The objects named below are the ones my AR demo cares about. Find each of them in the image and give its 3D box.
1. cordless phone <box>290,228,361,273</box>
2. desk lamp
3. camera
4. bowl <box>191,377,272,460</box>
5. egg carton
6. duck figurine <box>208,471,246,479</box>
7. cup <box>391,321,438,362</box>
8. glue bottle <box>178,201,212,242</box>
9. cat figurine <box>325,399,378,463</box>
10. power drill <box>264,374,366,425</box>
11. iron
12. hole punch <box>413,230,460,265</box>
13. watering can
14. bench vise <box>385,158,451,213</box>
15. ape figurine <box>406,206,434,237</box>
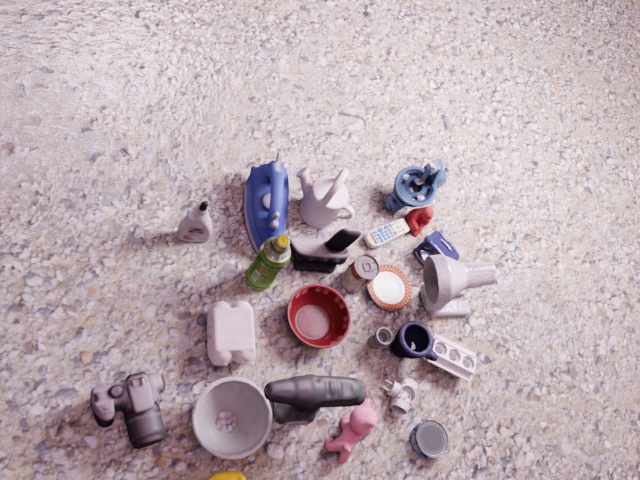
[{"bbox_3d":[0.013,0.005,1.406,0.148,0.185,0.094,1,64,-21],"label":"cordless phone"},{"bbox_3d":[0.338,0.114,1.464,0.204,0.213,0.118,1,65,-21],"label":"desk lamp"},{"bbox_3d":[-0.369,0.342,1.134,0.143,0.100,0.136,-11,69,-26],"label":"camera"},{"bbox_3d":[-0.189,0.378,1.204,0.168,0.074,0.167,9,62,-17],"label":"bowl"},{"bbox_3d":[-0.200,0.209,1.287,0.107,0.069,0.150,2,64,-21],"label":"egg carton"},{"bbox_3d":[-0.189,0.500,1.135,0.105,0.086,0.077,-24,75,-30],"label":"duck figurine"},{"bbox_3d":[0.228,0.265,1.415,0.118,0.095,0.092,41,57,2],"label":"cup"},{"bbox_3d":[-0.280,-0.046,1.322,0.078,0.173,0.037,2,64,-20],"label":"glue bottle"},{"bbox_3d":[0.081,0.420,1.264,0.067,0.117,0.128,38,57,0],"label":"cat figurine"},{"bbox_3d":[-0.029,0.335,1.210,0.230,0.208,0.075,2,64,-21],"label":"power drill"},{"bbox_3d":[-0.119,-0.087,1.425,0.119,0.141,0.258,6,63,-19],"label":"iron"},{"bbox_3d":[0.329,0.027,1.577,0.101,0.091,0.108,-36,82,-32],"label":"hole punch"},{"bbox_3d":[0.015,-0.118,1.463,0.173,0.193,0.101,17,60,-13],"label":"watering can"},{"bbox_3d":[0.291,-0.179,1.589,0.121,0.219,0.208,41,57,2],"label":"bench vise"},{"bbox_3d":[0.286,-0.063,1.604,0.078,0.092,0.076,-9,68,-25],"label":"ape figurine"}]
